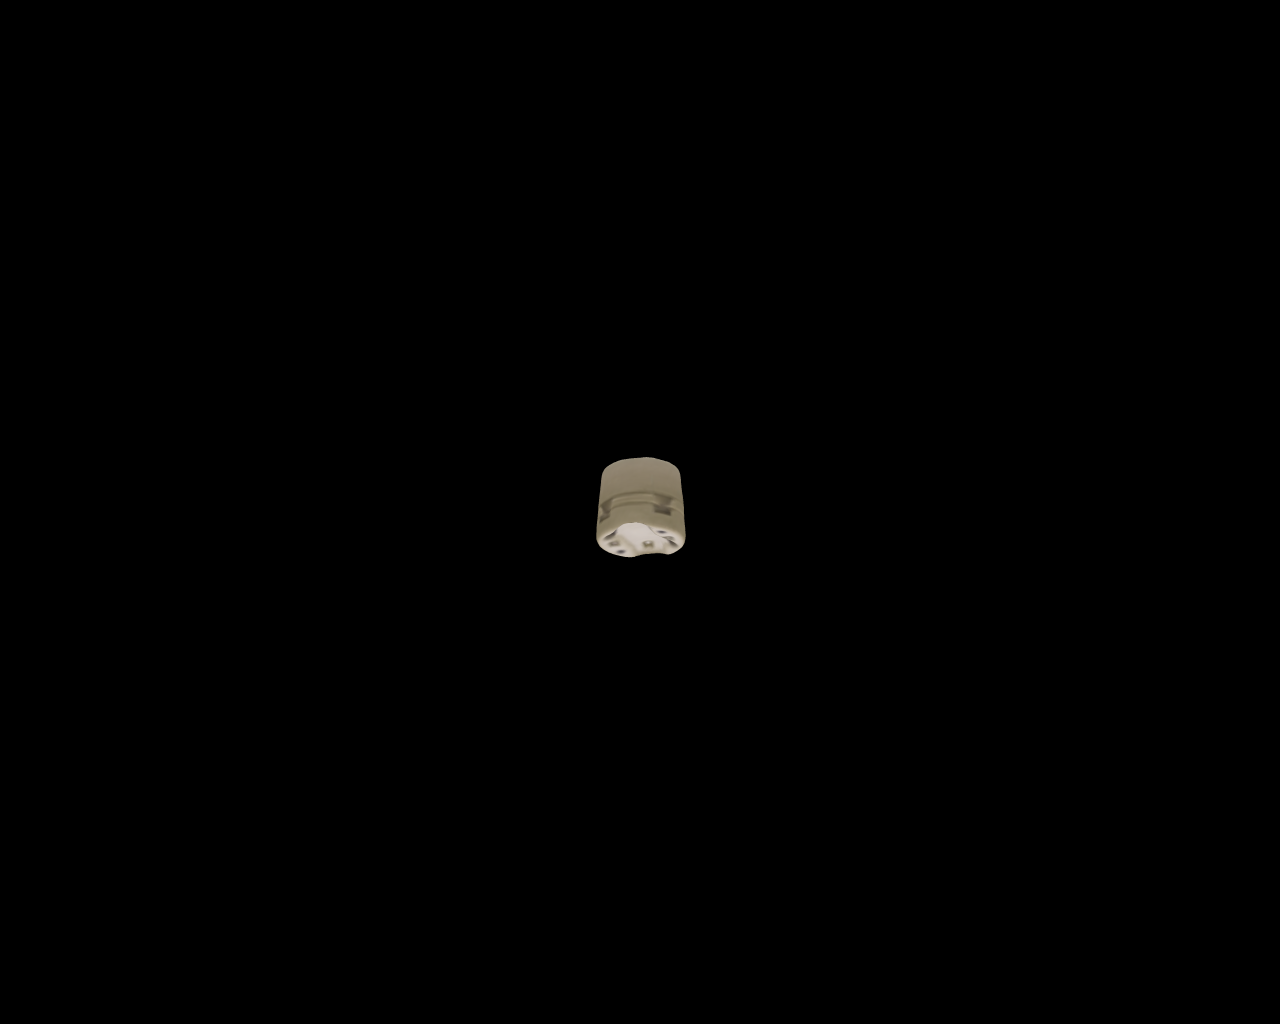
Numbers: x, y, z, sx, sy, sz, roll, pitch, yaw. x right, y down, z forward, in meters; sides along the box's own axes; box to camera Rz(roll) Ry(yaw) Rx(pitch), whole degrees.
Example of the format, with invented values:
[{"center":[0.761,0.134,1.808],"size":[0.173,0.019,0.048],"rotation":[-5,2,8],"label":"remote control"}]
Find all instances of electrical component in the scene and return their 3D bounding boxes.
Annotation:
[{"center":[0.001,-0.003,0.650],"size":[0.055,0.047,0.055],"rotation":[0,-24,0],"label":"electrical component"}]
